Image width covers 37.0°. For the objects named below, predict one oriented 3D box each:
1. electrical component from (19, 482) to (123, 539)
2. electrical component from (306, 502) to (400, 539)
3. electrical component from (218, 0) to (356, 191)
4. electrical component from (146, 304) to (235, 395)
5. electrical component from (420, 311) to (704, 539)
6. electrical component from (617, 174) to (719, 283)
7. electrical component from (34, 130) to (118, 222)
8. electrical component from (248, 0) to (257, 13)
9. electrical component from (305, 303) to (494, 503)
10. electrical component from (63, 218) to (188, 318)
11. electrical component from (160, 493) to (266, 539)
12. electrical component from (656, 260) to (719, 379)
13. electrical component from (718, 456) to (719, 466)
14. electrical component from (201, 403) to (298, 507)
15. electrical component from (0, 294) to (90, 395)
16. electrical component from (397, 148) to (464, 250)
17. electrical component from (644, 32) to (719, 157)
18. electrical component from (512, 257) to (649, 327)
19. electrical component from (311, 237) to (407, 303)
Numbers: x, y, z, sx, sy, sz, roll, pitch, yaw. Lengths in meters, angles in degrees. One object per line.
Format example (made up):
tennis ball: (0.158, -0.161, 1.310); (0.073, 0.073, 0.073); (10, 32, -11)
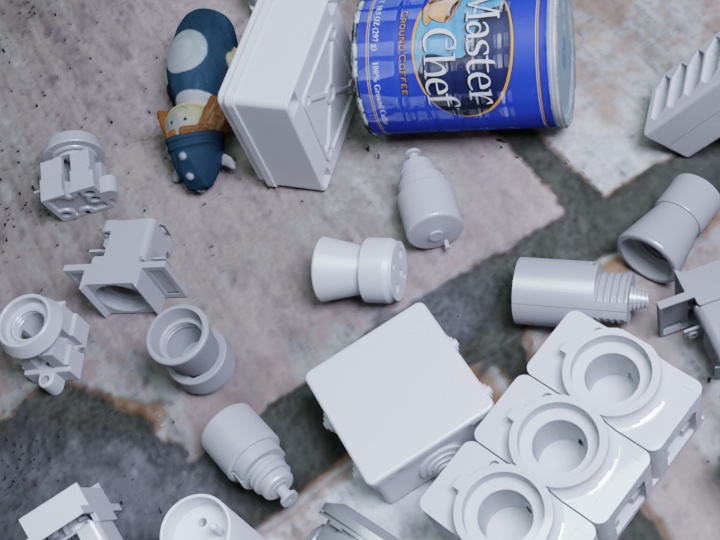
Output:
electrical component: (-0.172, 0.170, 0.669); (0.042, 0.081, 0.063); (-32, 79, -2)
electrical component: (0.003, 0.170, 0.606); (0.080, 0.080, 0.051); (27, 77, 29)
electrical component: (-0.046, -0.131, 0.783); (0.056, 0.108, 0.108); (9, 64, 19)
electrical component: (-0.113, 0.055, 0.725); (0.045, 0.055, 0.045); (-8, 58, 13)
electrical component: (0.117, 0.108, 0.616); (0.089, 0.061, 0.150); (33, 74, 30)
electrical component: (0.200, -0.029, 0.685); (0.044, 0.044, 0.065); (31, 68, 30)
electrical component: (-0.223, -0.075, 0.844); (0.066, 0.048, 0.055); (-16, 65, 8)
electrical component: (-0.077, -0.241, 0.884); (0.048, 0.062, 0.048); (-8, 59, 13)
electrical component: (0.028, 0.084, 0.667); (0.100, 0.048, 0.099); (-32, 56, -3)
electrical component: (-0.168, -0.003, 0.785); (0.081, 0.042, 0.063); (-2, 58, 16)
electrical component: (-0.080, 0.180, 0.627); (0.044, 0.077, 0.079); (-18, 57, 7)
electrical component: (0.222, 0.027, 0.643); (0.081, 0.042, 0.063); (-20, 58, 6)
electrical component: (0.241, 0.145, 0.561); (0.074, 0.052, 0.138); (-40, 57, -8)
electrical component: (-0.067, 0.119, 0.682); (0.040, 0.040, 0.078); (-42, 57, -9)
electrical component: (-0.225, 0.048, 0.765); (0.048, 0.055, 0.066); (-6, 59, 14)
electrical component: (0.045, -0.051, 0.747); (0.040, 0.040, 0.078); (-18, 57, 7)
electrical component: (0.244, -0.108, 0.703); (0.076, 0.083, 0.047); (24, 64, -13)
electrical component: (0.140, 0.016, 0.675); (0.081, 0.043, 0.043); (4, 62, 20)
electrical component: (0.000, 0.000, 0.728); (0.055, 0.045, 0.045); (1, 61, 18)
